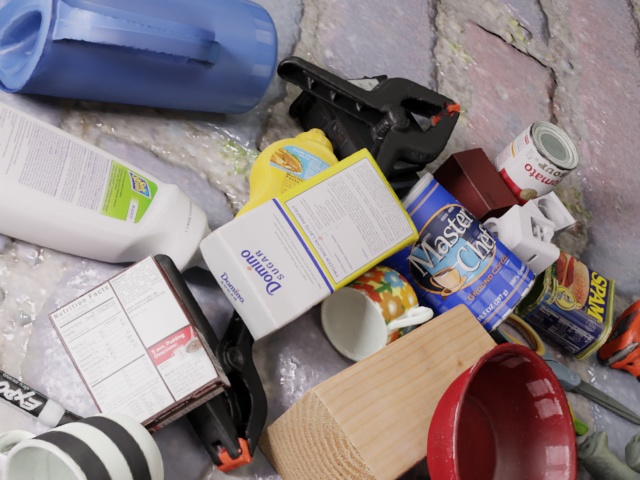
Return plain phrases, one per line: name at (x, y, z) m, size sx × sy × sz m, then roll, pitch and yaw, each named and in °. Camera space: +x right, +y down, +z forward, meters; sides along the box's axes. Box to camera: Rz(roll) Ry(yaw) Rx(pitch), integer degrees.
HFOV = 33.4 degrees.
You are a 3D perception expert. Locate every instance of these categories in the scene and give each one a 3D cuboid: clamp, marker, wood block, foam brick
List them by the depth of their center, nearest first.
marker at (-0.209, 0.108, 0.740) m, size 0.121 × 0.020 × 0.020 m, roll 33°, pitch 42°, yaw -11°
clamp at (-0.085, 0.090, 0.824) m, size 0.120 × 0.039 × 0.171 m, roll 23°, pitch 45°, yaw -36°
wood block at (0.062, 0.139, 0.869) m, size 0.205 × 0.091 × 0.090 m, roll -23°, pitch 72°, yaw -46°
clamp at (0.066, -0.102, 1.028) m, size 0.209 × 0.036 × 0.164 m, roll -6°, pitch 69°, yaw -41°
foam brick at (0.162, -0.051, 1.136) m, size 0.052 × 0.051 × 0.078 m, roll -12°, pitch 64°, yaw -42°

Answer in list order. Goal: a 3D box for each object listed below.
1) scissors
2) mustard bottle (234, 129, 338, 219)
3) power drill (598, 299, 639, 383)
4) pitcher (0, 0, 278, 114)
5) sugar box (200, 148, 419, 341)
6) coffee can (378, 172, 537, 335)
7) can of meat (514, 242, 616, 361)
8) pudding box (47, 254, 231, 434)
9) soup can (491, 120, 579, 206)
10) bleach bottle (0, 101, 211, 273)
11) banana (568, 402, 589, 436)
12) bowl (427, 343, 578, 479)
scissors at (0.236, 0.146, 1.054) m, size 0.202 × 0.016 × 0.096 m, roll 41°, pitch 43°, yaw -2°
mustard bottle at (-0.021, -0.039, 0.978) m, size 0.096 × 0.058 × 0.191 m, roll 29°, pitch 43°, yaw -13°
power drill at (0.398, 0.147, 1.146) m, size 0.187 × 0.057 × 0.184 m, roll 46°, pitch 41°, yaw 4°
pitcher at (-0.154, -0.176, 0.935) m, size 0.242 × 0.145 × 0.149 m, roll 4°, pitch 55°, yaw -39°
sugar box at (-0.006, 0.001, 0.879) m, size 0.175 × 0.048 × 0.093 m, roll -30°, pitch 87°, yaw -34°
coffee can at (0.117, 0.021, 1.002) m, size 0.140 × 0.103 × 0.102 m, roll 43°, pitch 41°, yaw 0°
can of meat at (0.254, 0.062, 1.110) m, size 0.084 × 0.058 × 0.102 m, roll 32°, pitch 42°, yaw -8°
pudding box at (-0.132, 0.080, 0.775) m, size 0.090 × 0.039 × 0.113 m, roll -31°, pitch 71°, yaw -5°
soup can at (0.225, -0.074, 1.168) m, size 0.068 × 0.102 × 0.068 m, roll 21°, pitch 46°, yaw -23°
bleach bottle at (-0.186, -0.026, 0.840) m, size 0.250 × 0.068 × 0.102 m, roll 25°, pitch 50°, yaw -24°
banana at (0.189, 0.188, 0.966) m, size 0.070 × 0.037 × 0.197 m, roll 49°, pitch 41°, yaw 9°
bowl at (0.130, 0.160, 0.808) m, size 0.161 × 0.055 × 0.162 m, roll 11°, pitch 75°, yaw -44°
